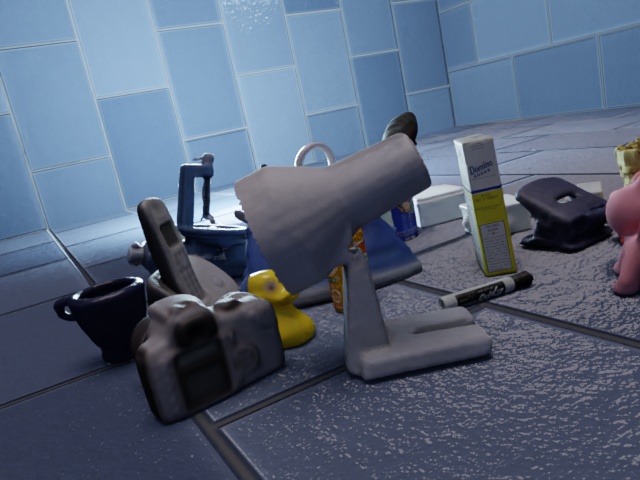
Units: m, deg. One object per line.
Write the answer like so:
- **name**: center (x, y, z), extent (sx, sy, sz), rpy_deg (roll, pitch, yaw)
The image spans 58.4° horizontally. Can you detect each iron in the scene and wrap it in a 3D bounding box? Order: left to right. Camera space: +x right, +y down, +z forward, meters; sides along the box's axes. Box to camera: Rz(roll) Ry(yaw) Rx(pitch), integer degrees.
- **iron**: center (0.007, 0.003, 0.804), extent (0.258, 0.141, 0.118), rpy_deg (-12, 12, -3)

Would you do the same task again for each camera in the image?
- **camera**: center (-0.132, 0.100, 0.594), extent (0.143, 0.101, 0.136), rpy_deg (-20, 15, -34)

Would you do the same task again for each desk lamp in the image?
- **desk lamp**: center (0.038, 0.016, 0.548), extent (0.203, 0.214, 0.118), rpy_deg (-12, 12, 0)

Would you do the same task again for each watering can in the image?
- **watering can**: center (-0.004, -0.093, 1.121), extent (0.172, 0.194, 0.101), rpy_deg (-2, 16, 39)

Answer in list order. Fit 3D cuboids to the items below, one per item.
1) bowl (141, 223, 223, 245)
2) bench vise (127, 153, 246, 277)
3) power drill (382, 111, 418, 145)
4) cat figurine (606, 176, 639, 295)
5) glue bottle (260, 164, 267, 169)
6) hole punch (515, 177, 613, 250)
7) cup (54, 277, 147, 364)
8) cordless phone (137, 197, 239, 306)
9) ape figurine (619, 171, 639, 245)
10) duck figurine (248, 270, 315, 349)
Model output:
- **bowl**: center (-0.262, 0.022, 1.129), extent (0.167, 0.075, 0.167), rpy_deg (-11, 12, 3)
- **bench vise**: center (-0.211, -0.024, 0.944), extent (0.121, 0.220, 0.208), rpy_deg (1, 18, 46)
- **power drill**: center (0.189, -0.173, 1.267), extent (0.075, 0.208, 0.230), rpy_deg (-7, 13, 21)
- **cat figurine**: center (0.346, -0.014, 0.619), extent (0.067, 0.118, 0.128), rpy_deg (-6, 14, 25)
- **glue bottle**: center (-0.093, -0.064, 1.124), extent (0.077, 0.173, 0.037), rpy_deg (-3, 15, 35)
- **hole punch**: center (0.344, -0.041, 0.805), extent (0.109, 0.091, 0.100), rpy_deg (-19, 14, -30)
- **cup**: center (-0.266, 0.105, 0.709), extent (0.117, 0.095, 0.092), rpy_deg (-10, 13, 8)
- **cordless phone**: center (-0.185, 0.024, 0.787), extent (0.094, 0.185, 0.147), rpy_deg (-10, 13, 10)
- **ape figurine**: center (0.424, -0.046, 0.748), extent (0.076, 0.092, 0.077), rpy_deg (-21, 15, -36)
- **duck figurine**: center (-0.061, 0.077, 0.667), extent (0.104, 0.086, 0.078), rpy_deg (-4, 14, 31)
